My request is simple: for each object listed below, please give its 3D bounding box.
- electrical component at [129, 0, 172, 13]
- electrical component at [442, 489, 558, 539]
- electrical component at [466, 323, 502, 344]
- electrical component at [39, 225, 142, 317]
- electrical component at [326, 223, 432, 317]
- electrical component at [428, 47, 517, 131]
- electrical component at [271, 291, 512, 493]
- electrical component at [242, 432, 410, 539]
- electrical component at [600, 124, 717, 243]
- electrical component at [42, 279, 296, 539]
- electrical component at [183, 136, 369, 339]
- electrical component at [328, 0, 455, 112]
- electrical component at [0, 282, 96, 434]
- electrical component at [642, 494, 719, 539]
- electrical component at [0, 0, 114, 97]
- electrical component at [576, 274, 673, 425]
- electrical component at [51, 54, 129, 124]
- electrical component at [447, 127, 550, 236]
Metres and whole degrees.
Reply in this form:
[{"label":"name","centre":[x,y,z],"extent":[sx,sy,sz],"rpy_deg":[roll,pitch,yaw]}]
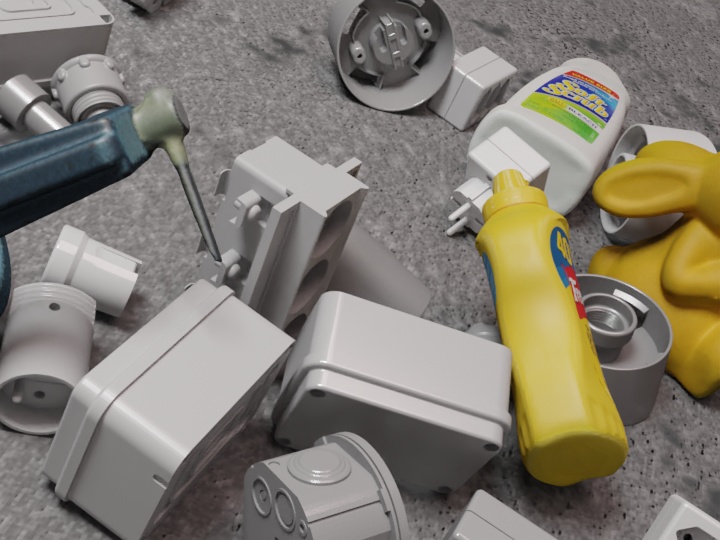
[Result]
[{"label":"electrical component","centre":[-0.175,-0.247,0.859],"extent":[0.057,0.058,0.078],"rpy_deg":[32,36,2]},{"label":"electrical component","centre":[0.071,0.164,0.519],"extent":[0.083,0.047,0.075],"rpy_deg":[33,37,8]},{"label":"electrical component","centre":[0.076,0.063,0.656],"extent":[0.035,0.035,0.061],"rpy_deg":[20,39,-9]},{"label":"electrical component","centre":[-0.148,0.002,0.591],"extent":[0.046,0.040,0.040],"rpy_deg":[23,36,-15]},{"label":"electrical component","centre":[0.000,0.000,0.672],"extent":[0.077,0.043,0.079],"rpy_deg":[41,7,-13]},{"label":"electrical component","centre":[0.082,-0.167,0.927],"extent":[0.077,0.047,0.066],"rpy_deg":[38,39,14]},{"label":"electrical component","centre":[0.017,0.068,0.572],"extent":[0.113,0.078,0.057],"rpy_deg":[19,53,-11]},{"label":"electrical component","centre":[-0.017,0.118,0.496],"extent":[0.051,0.080,0.080],"rpy_deg":[-10,50,-32]},{"label":"electrical component","centre":[0.234,-0.066,0.855],"extent":[0.064,0.099,0.099],"rpy_deg":[13,38,-8]},{"label":"electrical component","centre":[-0.090,0.065,0.516],"extent":[0.057,0.078,0.113],"rpy_deg":[35,37,6]},{"label":"electrical component","centre":[-0.051,-0.006,0.589],"extent":[0.063,0.121,0.079],"rpy_deg":[34,37,14]},{"label":"electrical component","centre":[0.024,-0.188,0.878],"extent":[0.099,0.099,0.064],"rpy_deg":[5,35,-26]},{"label":"electrical component","centre":[-0.156,0.037,0.538],"extent":[0.043,0.043,0.081],"rpy_deg":[12,39,-18]},{"label":"electrical component","centre":[0.161,0.164,0.560],"extent":[0.047,0.083,0.076],"rpy_deg":[33,-1,9]},{"label":"electrical component","centre":[-0.232,-0.156,0.715],"extent":[0.113,0.057,0.078],"rpy_deg":[-20,56,-44]},{"label":"electrical component","centre":[0.157,0.051,0.714],"extent":[0.099,0.064,0.099],"rpy_deg":[6,41,-5]},{"label":"electrical component","centre":[-0.172,-0.106,0.703],"extent":[0.048,0.048,0.062],"rpy_deg":[-4,54,-34]},{"label":"electrical component","centre":[0.092,-0.052,0.786],"extent":[0.077,0.065,0.047],"rpy_deg":[-37,66,-19]}]
